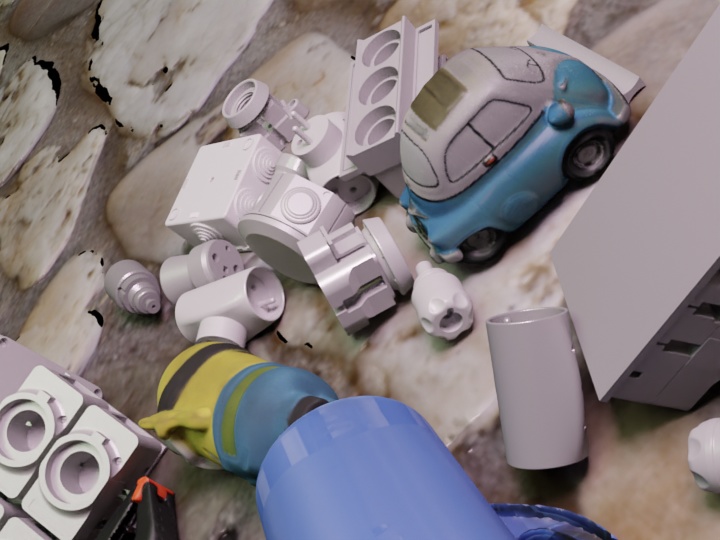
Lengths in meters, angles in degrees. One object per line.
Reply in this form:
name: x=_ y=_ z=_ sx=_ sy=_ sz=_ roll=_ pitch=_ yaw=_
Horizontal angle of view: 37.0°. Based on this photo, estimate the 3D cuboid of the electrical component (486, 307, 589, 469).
electrical component: x=0.094 y=0.059 z=0.580 sx=0.043 sy=0.077 sz=0.079 roll=-9 pitch=5 yaw=6

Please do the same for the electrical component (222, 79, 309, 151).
electrical component: x=-0.087 y=-0.134 z=0.939 sx=0.066 sy=0.055 sz=0.048 roll=-43 pitch=37 yaw=11

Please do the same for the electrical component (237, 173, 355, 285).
electrical component: x=-0.045 y=-0.029 z=0.786 sx=0.080 sy=0.080 sz=0.051 roll=6 pitch=59 yaw=49

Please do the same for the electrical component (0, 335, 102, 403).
electrical component: x=-0.278 y=0.111 z=0.884 sx=0.057 sy=0.113 sz=0.078 roll=-17 pitch=48 yaw=41

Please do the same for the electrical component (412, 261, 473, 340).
electrical component: x=0.049 y=0.015 z=0.687 sx=0.035 sy=0.035 sz=0.061 roll=-41 pitch=35 yaw=13

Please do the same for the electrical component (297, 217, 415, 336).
electrical component: x=0.000 y=0.000 z=0.724 sx=0.057 sy=0.078 sz=0.058 roll=-29 pitch=39 yaw=-1

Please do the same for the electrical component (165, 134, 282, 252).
electrical component: x=-0.110 y=-0.064 z=0.909 sx=0.100 sy=0.048 sz=0.099 roll=-4 pitch=57 yaw=45

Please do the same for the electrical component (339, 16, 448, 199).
electrical component: x=0.030 y=-0.118 z=0.795 sx=0.079 sy=0.063 sz=0.121 roll=-21 pitch=46 yaw=30

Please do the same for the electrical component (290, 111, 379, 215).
electrical component: x=-0.025 y=-0.091 z=0.818 sx=0.043 sy=0.079 sz=0.077 roll=-34 pitch=40 yaw=22

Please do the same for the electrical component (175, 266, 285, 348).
electrical component: x=-0.102 y=0.042 z=0.814 sx=0.077 sy=0.044 sz=0.079 roll=-19 pitch=47 yaw=35

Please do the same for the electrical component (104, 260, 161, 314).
electrical component: x=-0.193 y=0.019 z=0.934 sx=0.040 sy=0.040 sz=0.078 roll=-54 pitch=37 yaw=-4

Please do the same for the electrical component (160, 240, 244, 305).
electrical component: x=-0.128 y=0.003 z=0.876 sx=0.055 sy=0.045 sz=0.045 roll=-20 pitch=46 yaw=34

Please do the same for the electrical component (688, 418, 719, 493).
electrical component: x=0.183 y=0.084 z=0.488 sx=0.061 sy=0.035 sz=0.035 roll=-11 pitch=52 yaw=38

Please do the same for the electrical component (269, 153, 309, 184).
electrical component: x=-0.055 y=-0.064 z=0.861 sx=0.040 sy=0.040 sz=0.046 roll=16 pitch=77 yaw=51

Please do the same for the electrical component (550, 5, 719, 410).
electrical component: x=0.173 y=-0.031 z=0.515 sx=0.105 sy=0.060 sz=0.186 roll=-99 pitch=28 yaw=-45

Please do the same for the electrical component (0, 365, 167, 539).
electrical component: x=-0.247 y=0.177 z=0.797 sx=0.105 sy=0.060 sz=0.186 roll=32 pitch=83 yaw=18
